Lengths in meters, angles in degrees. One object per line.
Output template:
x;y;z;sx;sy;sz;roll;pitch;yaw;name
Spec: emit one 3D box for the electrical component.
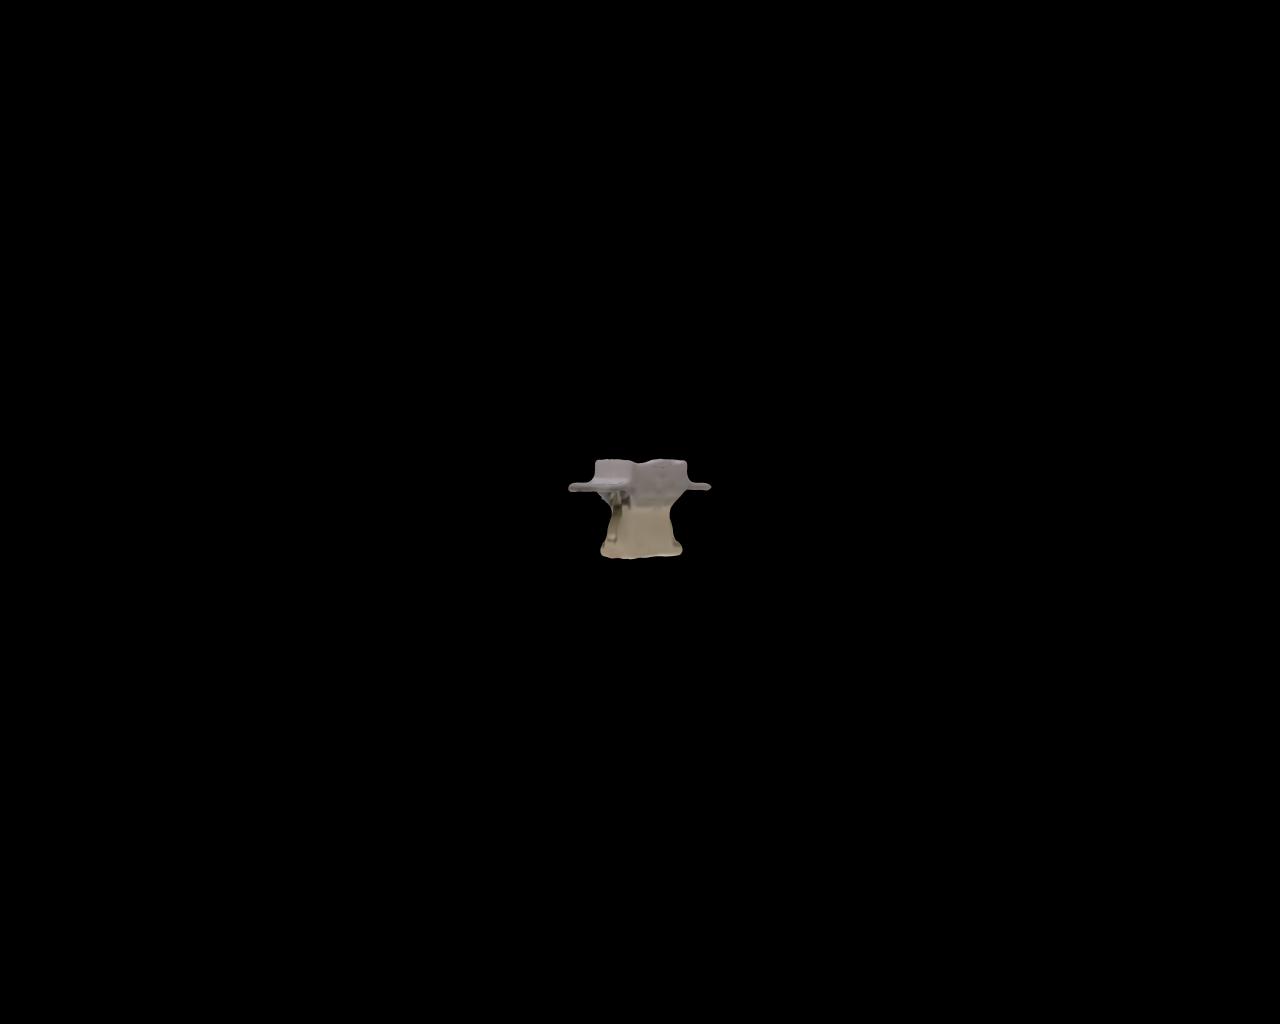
0.001;-0.003;0.650;0.081;0.063;0.042;-1;2;-34;electrical component
